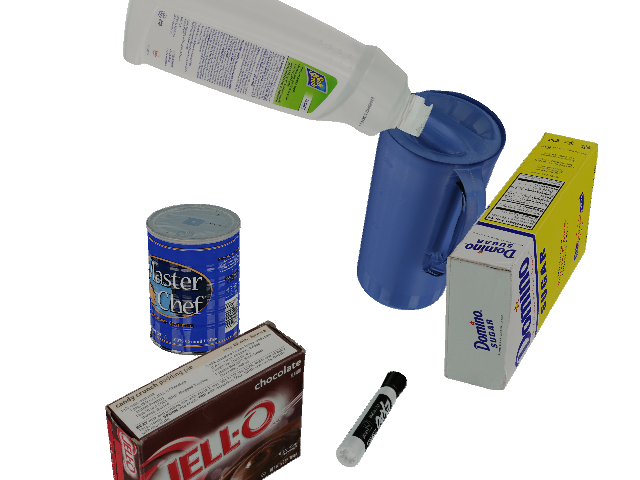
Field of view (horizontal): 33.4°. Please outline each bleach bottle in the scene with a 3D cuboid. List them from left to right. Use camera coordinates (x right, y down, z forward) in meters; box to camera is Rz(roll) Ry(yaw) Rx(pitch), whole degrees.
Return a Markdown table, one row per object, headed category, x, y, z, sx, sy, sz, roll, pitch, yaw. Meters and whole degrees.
| category | x | y | z | sx | sy | sz | roll | pitch | yaw |
| --- | --- | --- | --- | --- | --- | --- | --- | --- | --- |
| bleach bottle | -0.032 | -0.143 | 0.866 | 0.251 | 0.068 | 0.103 | 24 | -32 | -1 |

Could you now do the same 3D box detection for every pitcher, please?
| category | x | y | z | sx | sy | sz | roll | pitch | yaw |
| --- | --- | --- | --- | --- | --- | --- | --- | --- | --- |
| pitcher | 0.115 | -0.031 | 1.185 | 0.145 | 0.243 | 0.149 | 23 | 43 | 13 |

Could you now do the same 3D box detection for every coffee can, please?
| category | x | y | z | sx | sy | sz | roll | pitch | yaw |
| --- | --- | --- | --- | --- | --- | --- | --- | --- | --- |
| coffee can | -0.140 | 0.042 | 1.189 | 0.103 | 0.140 | 0.103 | 2 | 23 | -1 |

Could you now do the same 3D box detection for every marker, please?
| category | x | y | z | sx | sy | sz | roll | pitch | yaw |
| --- | --- | --- | --- | --- | --- | --- | --- | --- | --- |
| marker | 0.043 | 0.139 | 0.850 | 0.020 | 0.020 | 0.121 | 0 | 23 | 25 |

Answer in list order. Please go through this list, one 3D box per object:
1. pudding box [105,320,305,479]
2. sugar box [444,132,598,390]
| category | x | y | z | sx | sy | sz | roll | pitch | yaw |
| --- | --- | --- | --- | --- | --- | --- | --- | --- | --- |
| pudding box | -0.062 | 0.107 | 0.597 | 0.113 | 0.090 | 0.039 | -28 | 49 | -33 |
| sugar box | 0.133 | 0.009 | 0.692 | 0.048 | 0.093 | 0.176 | 13 | 36 | 23 |
